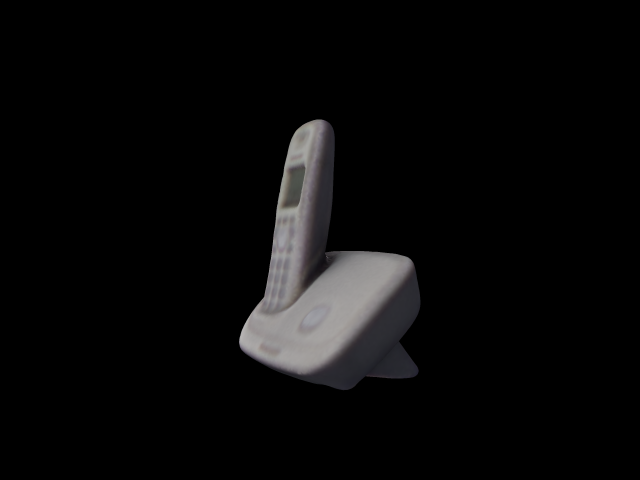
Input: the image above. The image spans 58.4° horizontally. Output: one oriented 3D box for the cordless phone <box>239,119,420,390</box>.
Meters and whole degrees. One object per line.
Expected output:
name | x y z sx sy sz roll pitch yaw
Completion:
cordless phone | 0.004 0.001 0.400 0.094 0.185 0.147 0 0 -31
